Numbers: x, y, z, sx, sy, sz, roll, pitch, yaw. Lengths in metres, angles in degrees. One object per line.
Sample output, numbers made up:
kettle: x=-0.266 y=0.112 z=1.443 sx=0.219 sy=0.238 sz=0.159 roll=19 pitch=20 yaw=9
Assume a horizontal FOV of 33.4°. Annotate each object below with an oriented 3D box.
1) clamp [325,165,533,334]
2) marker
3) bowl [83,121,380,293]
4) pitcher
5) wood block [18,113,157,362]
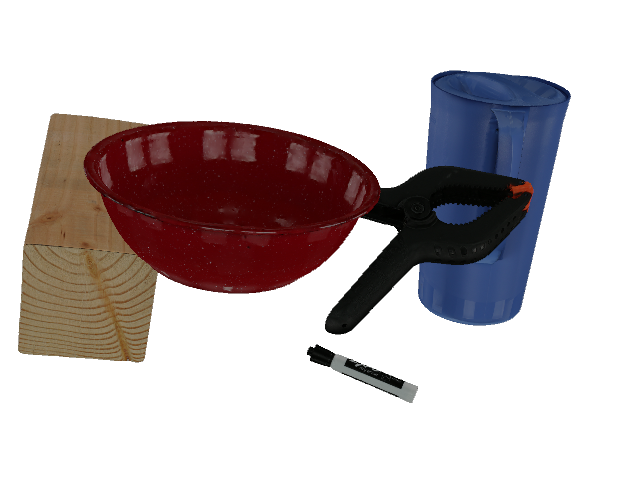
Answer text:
clamp: x=0.074 y=-0.006 z=0.851 sx=0.210 sy=0.164 sz=0.036 roll=-7 pitch=-37 yaw=-8
marker: x=0.043 y=0.138 z=1.112 sx=0.121 sy=0.020 sz=0.020 roll=22 pitch=3 yaw=8
bowl: x=-0.050 y=-0.015 z=0.592 sx=0.162 sy=0.055 sz=0.162 roll=6 pitch=24 yaw=-3
pitcher: x=0.163 y=-0.038 z=1.055 sx=0.148 sy=0.243 sz=0.145 roll=-17 pitch=31 yaw=-42
wood block: x=-0.170 y=-0.009 z=0.807 sx=0.090 sy=0.091 sz=0.206 roll=6 pitch=30 yaw=-12
